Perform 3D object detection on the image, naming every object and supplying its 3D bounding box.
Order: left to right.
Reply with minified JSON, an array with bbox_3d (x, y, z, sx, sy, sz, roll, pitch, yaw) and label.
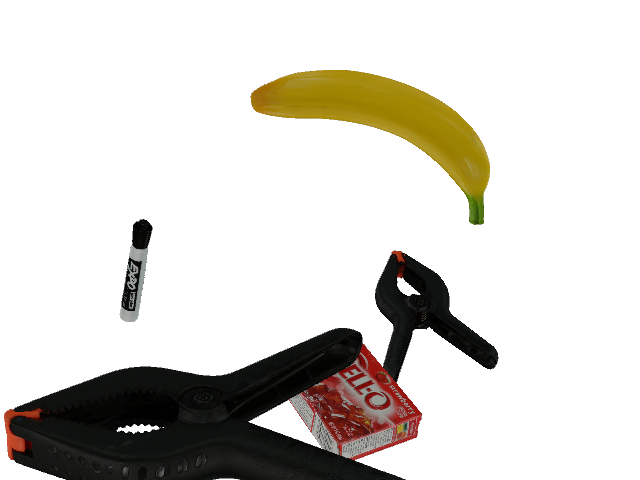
[{"bbox_3d":[-0.183,0.030,1.060,0.020,0.121,0.020,10,35,-7],"label":"marker"},{"bbox_3d":[-0.058,0.093,0.573,0.210,0.036,0.164,1,24,-3],"label":"clamp"},{"bbox_3d":[0.023,0.123,0.816,0.073,0.030,0.089,-14,41,-25],"label":"gelatin box"},{"bbox_3d":[0.049,-0.084,0.782,0.198,0.069,0.037,28,1,-2],"label":"banana"},{"bbox_3d":[0.114,0.079,1.119,0.120,0.171,0.039,3,-44,-11],"label":"clamp"}]
